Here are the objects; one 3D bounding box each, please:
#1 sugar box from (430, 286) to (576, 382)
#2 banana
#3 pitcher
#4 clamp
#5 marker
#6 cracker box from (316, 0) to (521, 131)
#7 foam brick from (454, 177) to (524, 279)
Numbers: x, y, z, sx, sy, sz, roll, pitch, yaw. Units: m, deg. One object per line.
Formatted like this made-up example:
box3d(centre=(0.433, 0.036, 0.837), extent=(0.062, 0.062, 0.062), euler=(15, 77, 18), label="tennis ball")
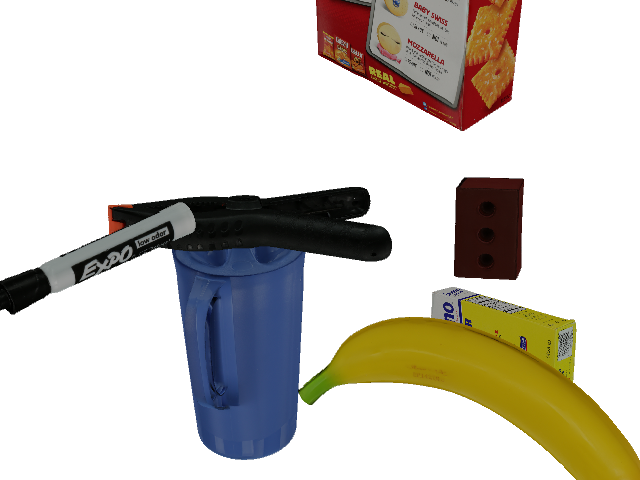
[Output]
box3d(centre=(0.200, 0.117, 1.197), extent=(0.048, 0.093, 0.177), euler=(-12, 18, -44), label="sugar box")
box3d(centre=(0.091, 0.086, 0.572), extent=(0.198, 0.070, 0.037), euler=(19, 10, 12), label="banana")
box3d(centre=(-0.084, 0.108, 1.101), extent=(0.149, 0.243, 0.145), euler=(-13, 30, -23), label="pitcher")
box3d(centre=(-0.050, -0.012, 0.785), extent=(0.210, 0.036, 0.164), euler=(-2, 13, -9), label="clamp")
box3d(centre=(-0.122, 0.009, 0.581), extent=(0.120, 0.020, 0.020), euler=(-27, 15, -33), label="marker")
box3d(centre=(0.073, -0.213, 0.808), extent=(0.072, 0.214, 0.164), euler=(-33, 50, -30), label="cracker box")
box3d(centre=(0.140, -0.011, 0.884), extent=(0.053, 0.078, 0.051), euler=(2, 15, 15), label="foam brick")
